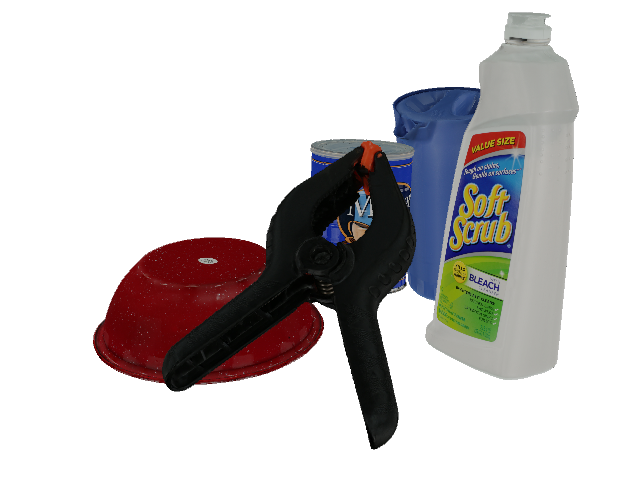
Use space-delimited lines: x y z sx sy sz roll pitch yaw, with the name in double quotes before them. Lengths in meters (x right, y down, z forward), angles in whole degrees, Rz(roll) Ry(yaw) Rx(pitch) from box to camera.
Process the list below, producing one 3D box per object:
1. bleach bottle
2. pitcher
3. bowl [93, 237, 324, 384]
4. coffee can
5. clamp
"bleach bottle" 0.131 -0.034 0.758 0.067 0.251 0.103 -10 20 -33
"pitcher" 0.164 -0.057 1.274 0.149 0.243 0.145 -1 24 5
"bowl" -0.078 0.039 0.741 0.162 0.055 0.162 -2 21 0
"coffee can" 0.039 -0.026 1.072 0.103 0.140 0.103 2 13 -1
"clamp" 0.010 0.025 0.546 0.120 0.171 0.039 24 -26 16
